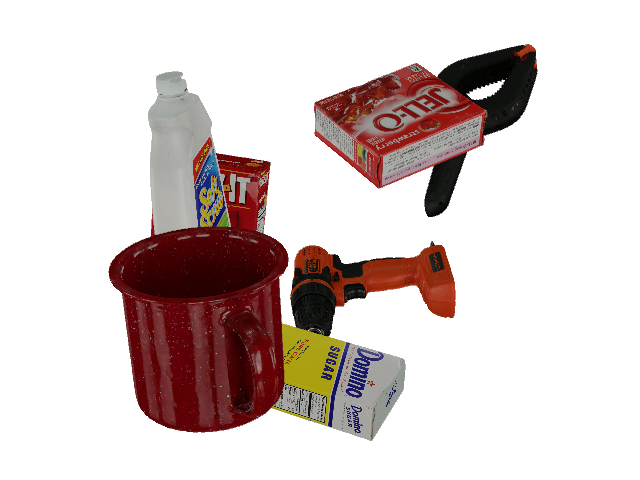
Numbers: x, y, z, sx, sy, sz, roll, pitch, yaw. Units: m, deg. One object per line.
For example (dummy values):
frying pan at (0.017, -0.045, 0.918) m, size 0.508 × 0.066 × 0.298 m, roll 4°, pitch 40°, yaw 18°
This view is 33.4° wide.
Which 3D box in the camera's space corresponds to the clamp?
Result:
clamp at (0.126, -0.111, 0.982) m, size 0.210 × 0.036 × 0.165 m, roll -30°, pitch 49°, yaw -12°

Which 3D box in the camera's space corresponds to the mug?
mug at (-0.054, 0.051, 0.557) m, size 0.093 × 0.081 × 0.117 m, roll -17°, pitch 27°, yaw -30°

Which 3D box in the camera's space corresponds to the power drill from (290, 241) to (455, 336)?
power drill at (0.058, 0.058, 1.234) m, size 0.187 × 0.057 × 0.184 m, roll -2°, pitch 28°, yaw 0°

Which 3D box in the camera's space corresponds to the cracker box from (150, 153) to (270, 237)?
cracker box at (-0.171, -0.022, 1.622) m, size 0.164 × 0.214 × 0.072 m, roll 9°, pitch 18°, yaw 7°

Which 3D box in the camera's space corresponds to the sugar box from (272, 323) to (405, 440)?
sugar box at (-0.014, 0.128, 1.035) m, size 0.176 × 0.048 × 0.093 m, roll 12°, pitch 29°, yaw 19°

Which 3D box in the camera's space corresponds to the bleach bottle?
bleach bottle at (-0.143, -0.051, 1.130) m, size 0.068 × 0.251 × 0.102 m, roll 5°, pitch 27°, yaw 24°

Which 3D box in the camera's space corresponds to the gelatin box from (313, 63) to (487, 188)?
gelatin box at (0.052, -0.077, 0.695) m, size 0.089 × 0.030 × 0.073 m, roll -24°, pitch 46°, yaw -24°
